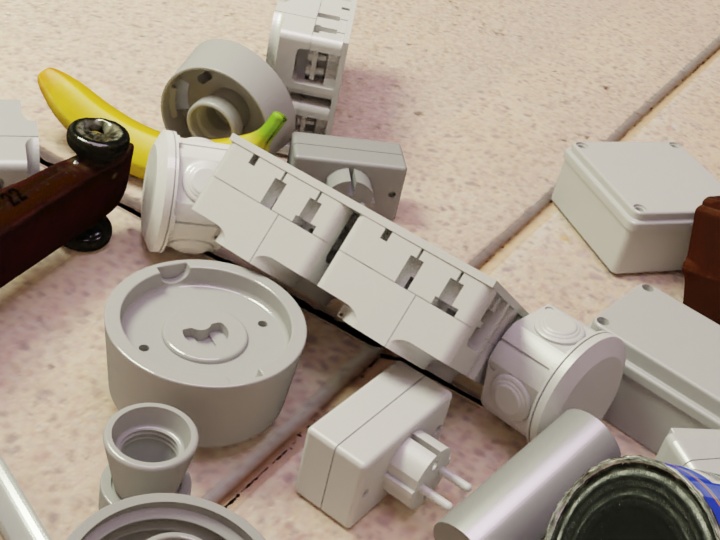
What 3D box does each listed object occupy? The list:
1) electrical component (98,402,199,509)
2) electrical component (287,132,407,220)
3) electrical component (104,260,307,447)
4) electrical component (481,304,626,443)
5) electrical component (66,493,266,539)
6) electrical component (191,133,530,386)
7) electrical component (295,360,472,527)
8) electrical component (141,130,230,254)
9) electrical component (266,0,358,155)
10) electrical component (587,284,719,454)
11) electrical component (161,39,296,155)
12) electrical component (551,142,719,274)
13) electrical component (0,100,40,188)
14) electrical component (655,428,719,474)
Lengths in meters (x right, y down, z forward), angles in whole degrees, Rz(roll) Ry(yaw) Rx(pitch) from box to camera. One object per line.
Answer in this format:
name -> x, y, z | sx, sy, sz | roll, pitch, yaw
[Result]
electrical component -> -0.103, 0.099, 0.522 | 0.045, 0.055, 0.045 | 9, 35, -6
electrical component -> -0.010, -0.058, 0.783 | 0.083, 0.047, 0.075 | 5, 35, -11
electrical component -> -0.087, 0.050, 0.592 | 0.108, 0.060, 0.108 | 9, 35, -6
electrical component -> 0.113, 0.064, 0.623 | 0.080, 0.080, 0.051 | -21, 42, -39
electrical component -> -0.081, 0.144, 0.451 | 0.108, 0.060, 0.108 | 12, 39, -10
electrical component -> 0.000, 0.000, 0.644 | 0.186, 0.060, 0.105 | 31, -2, 24
electrical component -> 0.023, 0.100, 0.569 | 0.076, 0.047, 0.083 | 31, 38, 24
electrical component -> -0.114, -0.050, 0.709 | 0.051, 0.080, 0.080 | 6, 35, -19
electrical component -> -0.041, -0.183, 0.897 | 0.060, 0.105, 0.186 | 11, 34, -3
electrical component -> 0.195, 0.067, 0.664 | 0.113, 0.057, 0.078 | 34, 40, 27
electrical component -> -0.097, -0.120, 0.802 | 0.099, 0.099, 0.064 | 21, 42, 11
electrical component -> 0.224, -0.051, 0.841 | 0.109, 0.056, 0.108 | -3, 38, -22
electrical component -> -0.246, -0.074, 0.724 | 0.056, 0.050, 0.089 | -2, 37, -20
electrical component -> 0.194, 0.123, 0.580 | 0.096, 0.061, 0.061 | 0, 37, -19
